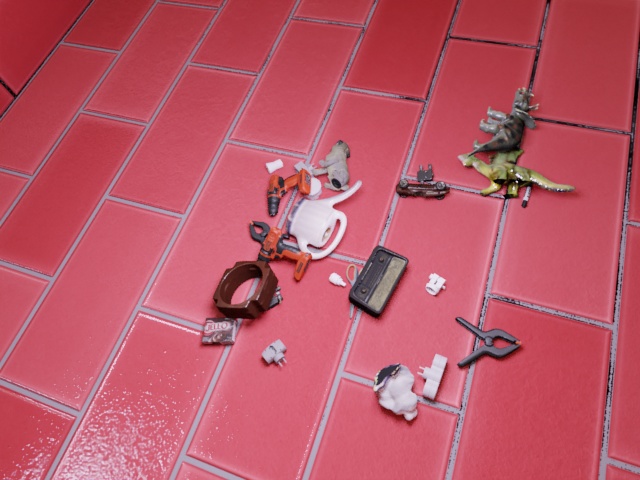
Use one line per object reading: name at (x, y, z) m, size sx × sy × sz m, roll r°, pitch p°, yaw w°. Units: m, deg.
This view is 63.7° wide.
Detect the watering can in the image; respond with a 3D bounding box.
watering can at (0.006, -0.098, 1.939) m, size 0.225 × 0.102 × 0.351 m, roll 22°, pitch 76°, yaw 19°

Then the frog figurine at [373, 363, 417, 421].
frog figurine at (0.248, 0.474, 1.608) m, size 0.139 × 0.121 × 0.158 m, roll -44°, pitch 100°, yaw -24°

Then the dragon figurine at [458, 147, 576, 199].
dragon figurine at (0.727, -0.274, 1.936) m, size 0.410 × 0.119 × 0.248 m, roll 5°, pitch 54°, yaw 12°
